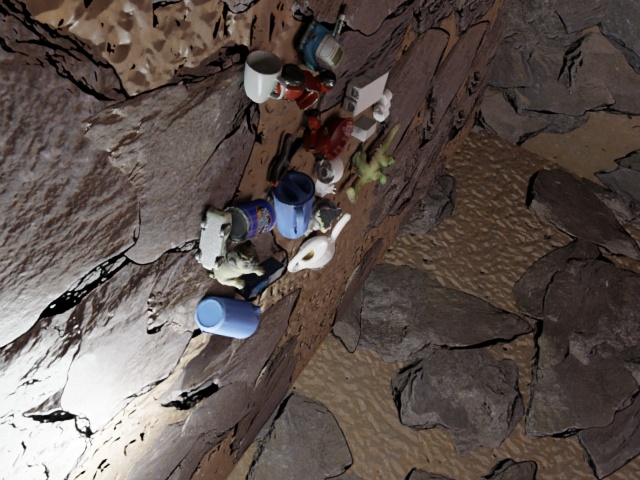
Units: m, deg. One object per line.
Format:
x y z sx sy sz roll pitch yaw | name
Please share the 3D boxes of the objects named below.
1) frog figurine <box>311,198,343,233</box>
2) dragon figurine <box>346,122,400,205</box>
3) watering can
0.006 -0.102 2.033 0.137 0.122 0.160 -68 -162 2 | frog figurine
0.215 -0.341 2.182 0.242 0.123 0.409 14 98 -63 | dragon figurine
0.015 0.023 2.147 0.346 0.105 0.223 -40 163 6 | watering can
